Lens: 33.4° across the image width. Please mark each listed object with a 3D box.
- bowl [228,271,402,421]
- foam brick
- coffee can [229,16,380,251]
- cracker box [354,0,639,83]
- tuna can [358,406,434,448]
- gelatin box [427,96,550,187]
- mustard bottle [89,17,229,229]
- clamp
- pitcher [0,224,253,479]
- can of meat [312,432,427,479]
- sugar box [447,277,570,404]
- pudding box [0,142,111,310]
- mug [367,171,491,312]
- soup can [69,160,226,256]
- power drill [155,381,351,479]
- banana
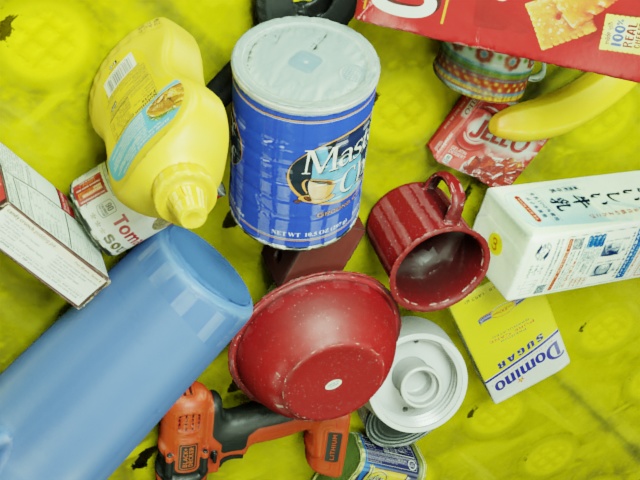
[{"bbox_3d":[0.004,0.106,0.926,0.162,0.055,0.162,-11,130,-13],"label":"bowl"},{"bbox_3d":[-0.006,0.001,0.917,0.051,0.053,0.078,13,120,-30],"label":"foam brick"},{"bbox_3d":[-0.015,-0.076,0.779,0.102,0.103,0.140,-10,139,-14],"label":"coffee can"},{"bbox_3d":[0.142,-0.205,0.702,0.213,0.072,0.164,13,130,2],"label":"cracker box"},{"bbox_3d":[0.082,0.172,1.099,0.086,0.034,0.086,-11,129,-14],"label":"tuna can"},{"bbox_3d":[0.147,-0.088,0.921,0.089,0.030,0.073,22,116,-34],"label":"gelatin box"},{"bbox_3d":[-0.107,-0.071,0.727,0.058,0.192,0.096,32,111,-37],"label":"mustard bottle"},{"bbox_3d":[-0.008,-0.156,0.803,0.120,0.039,0.172,4,132,-32],"label":"clamp"},{"bbox_3d":[-0.168,0.105,0.898,0.145,0.149,0.243,40,103,-23],"label":"pitcher"},{"bbox_3d":[0.049,0.256,1.138,0.083,0.057,0.102,18,117,-29],"label":"can of meat"},{"bbox_3d":[0.184,0.084,1.062,0.093,0.048,0.176,-29,130,2],"label":"sugar box"},{"bbox_3d":[-0.213,-0.012,0.801,0.039,0.090,0.113,-39,131,9],"label":"pudding box"},{"bbox_3d":[0.094,-0.007,0.930,0.093,0.081,0.117,1,126,-23],"label":"mug"},{"bbox_3d":[-0.133,-0.040,0.825,0.102,0.068,0.068,-29,131,3],"label":"soup can"},{"bbox_3d":[-0.069,0.207,1.052,0.187,0.057,0.184,-5,128,-18],"label":"power drill"},{"bbox_3d":[0.224,-0.133,0.897,0.197,0.037,0.069,-40,121,-9],"label":"banana"}]
